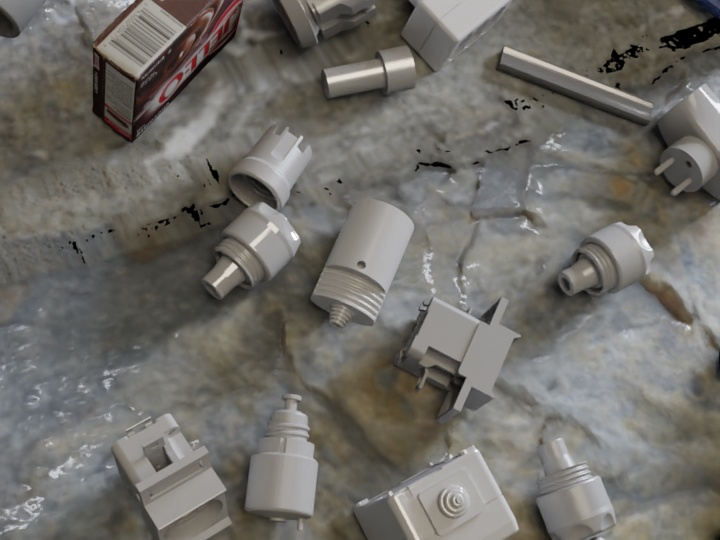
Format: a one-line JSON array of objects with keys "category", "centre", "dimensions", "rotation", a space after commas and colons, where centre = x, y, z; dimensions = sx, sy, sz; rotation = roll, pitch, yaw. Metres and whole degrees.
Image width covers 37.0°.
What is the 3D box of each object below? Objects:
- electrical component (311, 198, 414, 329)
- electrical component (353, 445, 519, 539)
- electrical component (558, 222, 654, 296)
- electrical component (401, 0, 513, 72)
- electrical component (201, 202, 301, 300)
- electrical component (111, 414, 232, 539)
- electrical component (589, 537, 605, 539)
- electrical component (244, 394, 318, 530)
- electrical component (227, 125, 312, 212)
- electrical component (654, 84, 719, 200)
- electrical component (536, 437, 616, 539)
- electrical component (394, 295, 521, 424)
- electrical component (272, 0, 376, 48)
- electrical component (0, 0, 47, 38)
[{"category": "electrical component", "centre": [0.000, 0.000, 0.682], "dimensions": [0.043, 0.043, 0.081], "rotation": [26, 68, -5]}, {"category": "electrical component", "centre": [0.046, 0.145, 0.618], "dimensions": [0.062, 0.096, 0.061], "rotation": [-25, 81, -21]}, {"category": "electrical component", "centre": [0.163, -0.003, 0.726], "dimensions": [0.062, 0.043, 0.043], "rotation": [-26, 81, -20]}, {"category": "electrical component", "centre": [0.057, -0.194, 0.758], "dimensions": [0.066, 0.047, 0.076], "rotation": [-41, 87, -22]}, {"category": "electrical component", "centre": [-0.071, -0.009, 0.667], "dimensions": [0.043, 0.043, 0.062], "rotation": [43, 68, 2]}, {"category": "electrical component", "centre": [-0.107, 0.119, 0.603], "dimensions": [0.042, 0.081, 0.063], "rotation": [-27, 58, -21]}, {"category": "electrical component", "centre": [0.135, 0.194, 0.660], "dimensions": [0.061, 0.035, 0.035], "rotation": [-35, 84, -20]}, {"category": "electrical component", "centre": [-0.045, 0.113, 0.636], "dimensions": [0.040, 0.040, 0.078], "rotation": [10, 70, -11]}, {"category": "electrical component", "centre": [-0.057, -0.065, 0.692], "dimensions": [0.040, 0.040, 0.046], "rotation": [33, 61, -2]}, {"category": "electrical component", "centre": [0.243, -0.082, 0.772], "dimensions": [0.079, 0.044, 0.077], "rotation": [-36, 84, -22]}, {"category": "electrical component", "centre": [0.130, 0.137, 0.672], "dimensions": [0.043, 0.043, 0.062], "rotation": [-16, 75, -19]}, {"category": "electrical component", "centre": [0.060, 0.052, 0.682], "dimensions": [0.064, 0.042, 0.081], "rotation": [28, 67, -3]}, {"category": "electrical component", "centre": [-0.027, -0.186, 0.723], "dimensions": [0.057, 0.078, 0.058], "rotation": [-29, 81, -2]}, {"category": "electrical component", "centre": [-0.225, -0.180, 0.677], "dimensions": [0.055, 0.055, 0.047], "rotation": [28, 71, -5]}]
